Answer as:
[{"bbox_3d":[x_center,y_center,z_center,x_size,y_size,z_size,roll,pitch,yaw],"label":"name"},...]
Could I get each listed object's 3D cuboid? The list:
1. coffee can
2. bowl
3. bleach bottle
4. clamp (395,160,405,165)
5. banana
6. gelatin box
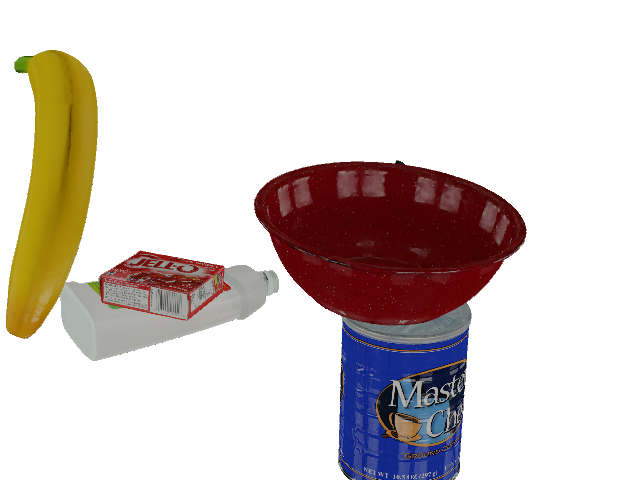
[{"bbox_3d":[0.066,0.119,0.864,0.103,0.140,0.103,1,20,-1],"label":"coffee can"},{"bbox_3d":[0.039,0.006,0.643,0.162,0.055,0.162,4,24,-2],"label":"bowl"},{"bbox_3d":[-0.166,0.069,1.244,0.250,0.068,0.103,-12,33,-32],"label":"bleach bottle"},{"bbox_3d":[0.076,-0.009,1.236,0.164,0.210,0.036,-13,-39,-26],"label":"clamp"},{"bbox_3d":[-0.158,-0.042,0.633,0.037,0.198,0.070,14,-34,-31],"label":"banana"},{"bbox_3d":[-0.141,0.038,0.952,0.089,0.030,0.073,10,20,18],"label":"gelatin box"}]
